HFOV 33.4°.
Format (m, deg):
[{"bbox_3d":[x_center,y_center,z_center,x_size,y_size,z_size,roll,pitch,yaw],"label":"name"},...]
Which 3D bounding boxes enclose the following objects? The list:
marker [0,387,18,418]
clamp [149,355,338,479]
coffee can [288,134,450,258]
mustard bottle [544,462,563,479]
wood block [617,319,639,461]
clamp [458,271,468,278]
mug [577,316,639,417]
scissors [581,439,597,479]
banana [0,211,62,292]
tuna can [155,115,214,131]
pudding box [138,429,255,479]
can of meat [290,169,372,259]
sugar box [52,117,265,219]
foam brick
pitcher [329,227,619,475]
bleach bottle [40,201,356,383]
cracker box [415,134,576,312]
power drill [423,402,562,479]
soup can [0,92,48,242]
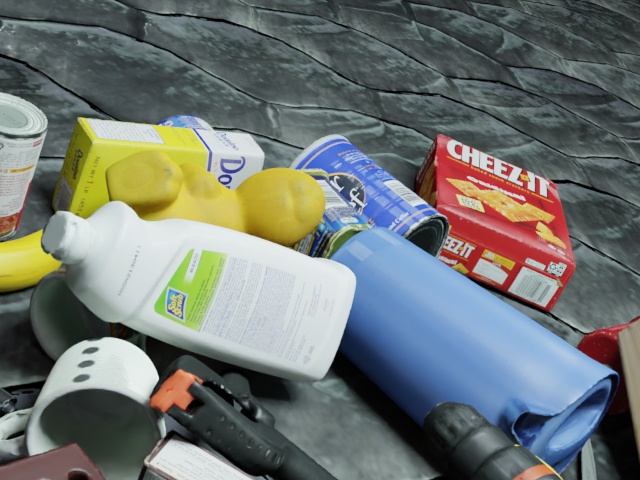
[{"bbox_3d":[-0.248,0.082,0.711,0.121,0.020,0.020,33,29,15],"label":"marker"},{"bbox_3d":[-0.055,0.116,0.700,0.165,0.036,0.209,41,-2,36],"label":"clamp"},{"bbox_3d":[0.040,-0.022,1.033,0.140,0.103,0.102,40,31,26],"label":"coffee can"},{"bbox_3d":[0.182,0.231,0.719,0.192,0.096,0.058,36,27,19],"label":"mustard bottle"},{"bbox_3d":[0.323,0.160,0.882,0.090,0.090,0.206,13,55,-21],"label":"wood block"},{"bbox_3d":[0.155,0.092,0.998,0.172,0.039,0.120,42,33,28],"label":"clamp"},{"bbox_3d":[0.299,0.131,1.008,0.081,0.093,0.117,-5,67,-37],"label":"mug"},{"bbox_3d":[0.202,0.211,0.856,0.096,0.016,0.202,17,28,-14],"label":"scissors"},{"bbox_3d":[-0.267,0.013,0.796,0.197,0.037,0.070,-4,35,-42],"label":"banana"},{"bbox_3d":[-0.130,-0.074,1.004,0.085,0.086,0.034,2,34,-37],"label":"tuna can"},{"bbox_3d":[-0.060,0.177,0.622,0.113,0.090,0.039,28,30,8],"label":"pudding box"},{"bbox_3d":[-0.006,0.001,0.959,0.057,0.102,0.084,-3,41,-42],"label":"can of meat"},{"bbox_3d":[-0.141,-0.053,0.951,0.175,0.093,0.048,2,36,-36],"label":"sugar box"},{"bbox_3d":[-0.162,0.160,0.610,0.053,0.051,0.078,41,32,28],"label":"foam brick"},{"bbox_3d":[0.112,0.097,0.877,0.144,0.149,0.243,-31,55,-33],"label":"pitcher"},{"bbox_3d":[-0.083,0.027,0.755,0.068,0.102,0.250,8,-13,45],"label":"bleach bottle"},{"bbox_3d":[0.192,-0.027,1.198,0.164,0.072,0.213,23,27,-5],"label":"cracker box"},{"bbox_3d":[0.068,0.190,0.579,0.187,0.057,0.185,-32,50,-18],"label":"power drill"},{"bbox_3d":[-0.262,-0.058,0.850,0.068,0.102,0.068,19,28,-11],"label":"soup can"}]
